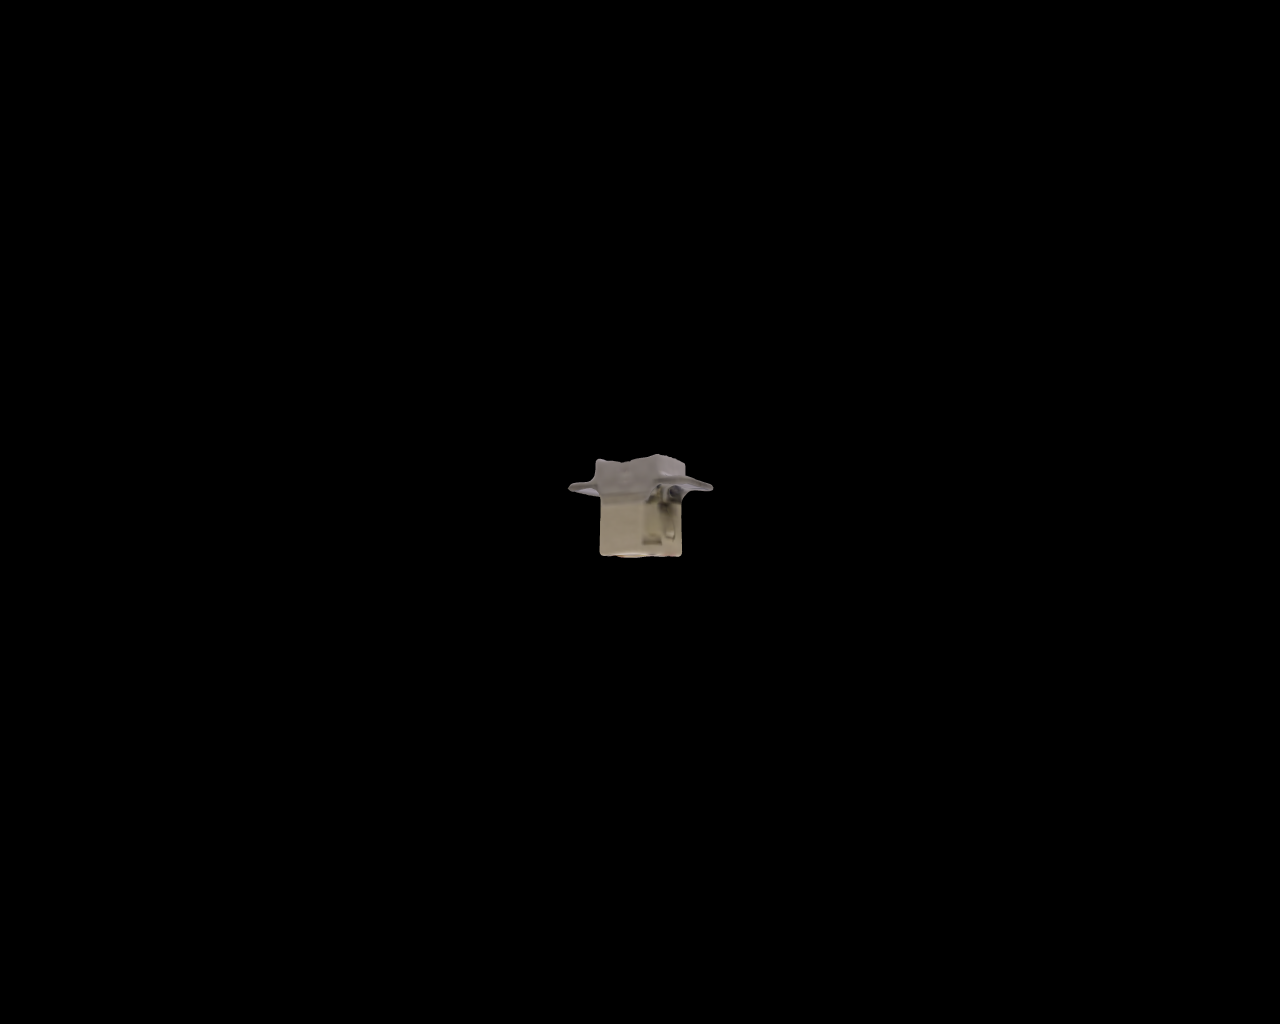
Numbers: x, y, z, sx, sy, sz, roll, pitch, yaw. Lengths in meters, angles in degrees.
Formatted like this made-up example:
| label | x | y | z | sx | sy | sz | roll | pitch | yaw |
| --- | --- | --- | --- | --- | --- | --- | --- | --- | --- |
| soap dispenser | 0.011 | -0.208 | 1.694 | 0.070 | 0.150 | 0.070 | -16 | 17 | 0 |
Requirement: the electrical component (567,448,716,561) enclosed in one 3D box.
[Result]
| label | x | y | z | sx | sy | sz | roll | pitch | yaw |
| --- | --- | --- | --- | --- | --- | --- | --- | --- | --- |
| electrical component | 0.001 | -0.003 | 0.650 | 0.081 | 0.063 | 0.042 | -4 | -7 | 29 |
